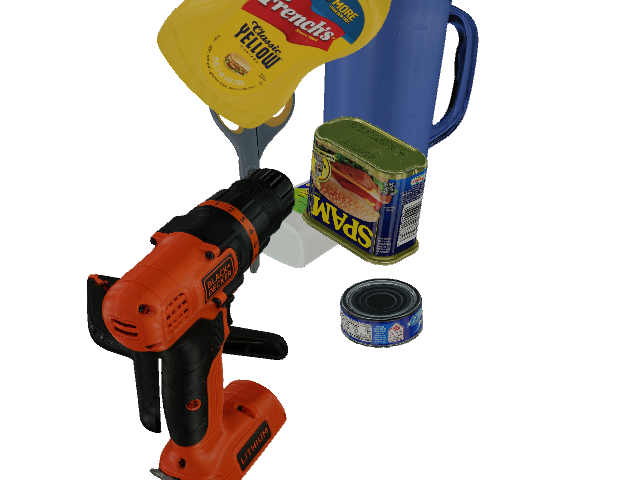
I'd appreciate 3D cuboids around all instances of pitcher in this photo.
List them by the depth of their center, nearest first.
[{"bbox_3d":[0.074,-0.148,1.148,0.149,0.243,0.144,9,10,25],"label":"pitcher"}]

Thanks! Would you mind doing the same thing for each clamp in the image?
[{"bbox_3d":[-0.145,0.087,1.012,0.164,0.036,0.210,-21,42,-34],"label":"clamp"}]

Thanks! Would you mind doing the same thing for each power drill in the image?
[{"bbox_3d":[-0.067,0.062,0.716,0.057,0.188,0.184,12,35,28],"label":"power drill"}]

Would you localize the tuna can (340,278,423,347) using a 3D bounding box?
[{"bbox_3d":[0.063,0.073,1.102,0.086,0.034,0.086,-3,28,1],"label":"tuna can"}]

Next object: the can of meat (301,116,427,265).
[{"bbox_3d":[0.036,-0.042,0.861,0.057,0.084,0.102,-25,44,-38],"label":"can of meat"}]

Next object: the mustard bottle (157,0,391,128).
[{"bbox_3d":[-0.012,-0.156,0.689,0.192,0.096,0.058,-32,24,33],"label":"mustard bottle"}]

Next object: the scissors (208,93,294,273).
[{"bbox_3d":[-0.053,-0.078,1.040,0.096,0.202,0.016,-20,8,-20],"label":"scissors"}]

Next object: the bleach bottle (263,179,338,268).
[{"bbox_3d":[0.029,-0.055,1.344,0.103,0.068,0.250,27,43,35],"label":"bleach bottle"}]
